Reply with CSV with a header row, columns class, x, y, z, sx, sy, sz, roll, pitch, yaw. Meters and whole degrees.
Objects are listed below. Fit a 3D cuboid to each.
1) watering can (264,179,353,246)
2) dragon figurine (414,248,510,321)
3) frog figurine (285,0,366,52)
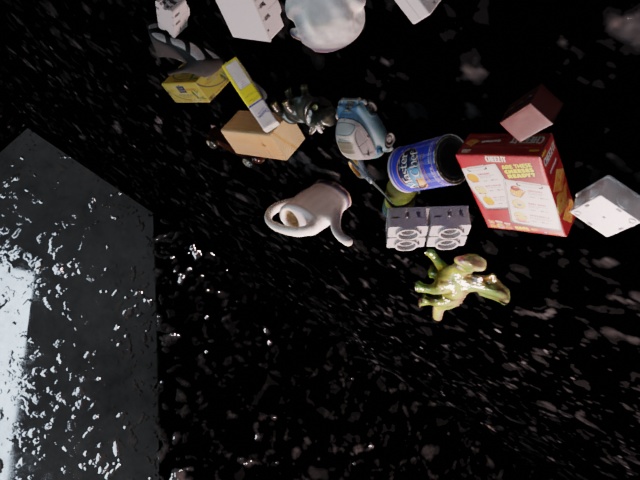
class,x,y,z,sx,sy,sz,roll,pitch,yaw
watering can,0.004,-0.071,1.411,0.349,0.228,0.102,16,133,40
dragon figurine,0.404,0.147,1.440,0.243,0.124,0.402,12,150,30
frog figurine,0.010,-0.405,0.864,0.137,0.126,0.155,0,144,-1
